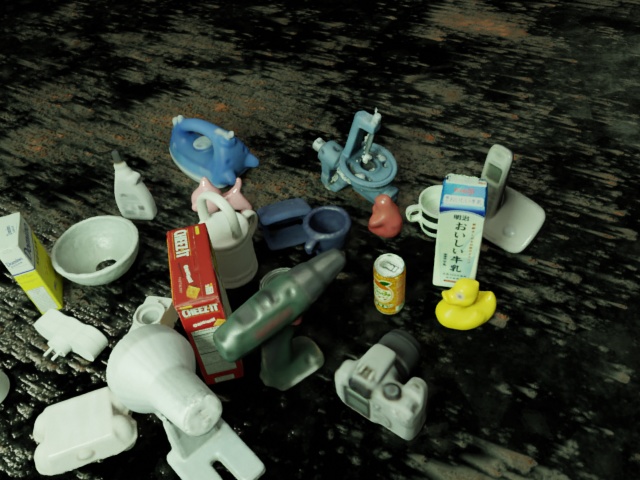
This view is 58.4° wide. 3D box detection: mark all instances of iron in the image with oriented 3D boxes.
[{"bbox_3d":[-0.269,-0.221,1.306,0.257,0.142,0.119,24,53,26],"label":"iron"}]

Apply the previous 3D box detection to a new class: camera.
[{"bbox_3d":[0.112,0.205,0.879,0.142,0.101,0.137,26,53,27],"label":"camera"}]

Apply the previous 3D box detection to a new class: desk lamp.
[{"bbox_3d":[-0.184,0.240,0.795,0.202,0.214,0.118,33,57,32],"label":"desk lamp"}]

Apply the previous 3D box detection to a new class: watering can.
[{"bbox_3d":[-0.180,-0.003,1.046,0.100,0.194,0.173,10,47,15],"label":"watering can"}]

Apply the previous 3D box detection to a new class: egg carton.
[{"bbox_3d":[-0.353,0.289,0.865,0.150,0.069,0.107,-18,47,-12],"label":"egg carton"}]

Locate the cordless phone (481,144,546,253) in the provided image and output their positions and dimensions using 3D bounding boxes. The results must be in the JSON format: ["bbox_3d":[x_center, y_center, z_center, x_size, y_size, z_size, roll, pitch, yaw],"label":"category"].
[{"bbox_3d":[0.354,-0.078,1.074,0.094,0.185,0.147,-35,52,-25],"label":"cordless phone"}]

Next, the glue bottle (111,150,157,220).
[{"bbox_3d":[-0.398,-0.115,1.193,0.078,0.173,0.037,4,46,10],"label":"glue bottle"}]

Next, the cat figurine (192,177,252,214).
[{"bbox_3d":[-0.210,-0.084,1.182,0.128,0.118,0.067,-30,50,-22],"label":"cat figurine"}]

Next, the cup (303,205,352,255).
[{"bbox_3d":[0.010,0.004,1.091,0.091,0.095,0.118,20,51,23],"label":"cup"}]

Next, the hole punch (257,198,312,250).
[{"bbox_3d":[-0.073,-0.047,1.151,0.109,0.091,0.101,-16,46,-9],"label":"hole punch"}]

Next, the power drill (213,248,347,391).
[{"bbox_3d":[-0.050,0.133,0.890,0.230,0.209,0.075,-30,50,-22],"label":"power drill"}]

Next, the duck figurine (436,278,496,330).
[{"bbox_3d":[0.252,0.100,0.979,0.104,0.086,0.077,-10,46,-4],"label":"duck figurine"}]

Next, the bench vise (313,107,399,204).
[{"bbox_3d":[0.064,-0.176,1.174,0.207,0.220,0.121,13,48,18],"label":"bench vise"}]

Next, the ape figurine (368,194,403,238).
[{"bbox_3d":[0.128,-0.054,1.138,0.078,0.092,0.076,-29,50,-21],"label":"ape figurine"}]

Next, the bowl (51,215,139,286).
[{"bbox_3d":[-0.428,0.032,1.120,0.167,0.075,0.167,-3,45,3],"label":"bowl"}]
